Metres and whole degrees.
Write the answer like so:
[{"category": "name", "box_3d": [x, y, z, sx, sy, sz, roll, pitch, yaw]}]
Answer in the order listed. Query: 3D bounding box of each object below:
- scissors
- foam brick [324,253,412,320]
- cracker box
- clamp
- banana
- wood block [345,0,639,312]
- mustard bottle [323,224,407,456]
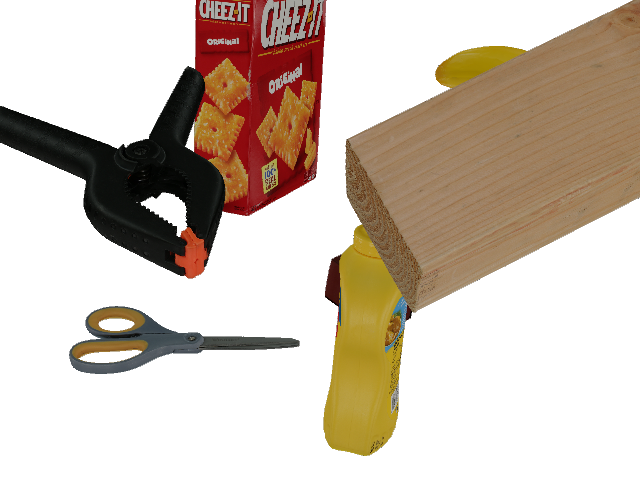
[{"category": "scissors", "box_3d": [-0.128, 0.083, 0.974, 0.201, 0.016, 0.096, -8, 34, -16]}, {"category": "foam brick", "box_3d": [0.051, 0.048, 1.066, 0.052, 0.051, 0.078, -25, 47, -35]}, {"category": "cracker box", "box_3d": [-0.056, -0.148, 1.057, 0.072, 0.214, 0.164, 12, 20, 22]}, {"category": "clamp", "box_3d": [-0.117, -0.054, 0.739, 0.164, 0.036, 0.210, -22, 48, -26]}, {"category": "banana", "box_3d": [0.162, -0.111, 0.833, 0.037, 0.070, 0.198, 3, 32, -43]}, {"category": "wood block", "box_3d": [0.126, -0.051, 0.635, 0.206, 0.091, 0.090, -27, -18, -7]}, {"category": "mustard bottle", "box_3d": [0.040, 0.063, 0.823, 0.058, 0.192, 0.096, 11, 25, 12]}]
